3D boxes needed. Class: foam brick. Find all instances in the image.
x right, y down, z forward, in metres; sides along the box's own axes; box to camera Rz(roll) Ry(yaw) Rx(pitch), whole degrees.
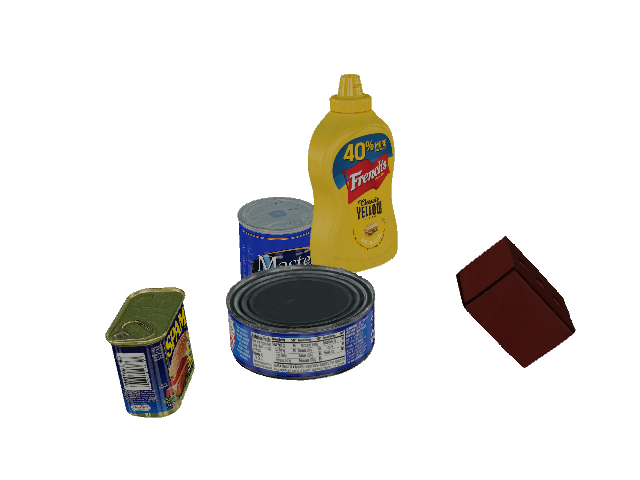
[{"bbox_3d":[0.150,0.048,0.822,0.051,0.078,0.053,-39,21,18],"label":"foam brick"}]

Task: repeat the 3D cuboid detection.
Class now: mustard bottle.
[{"bbox_3d":[0.032,-0.068,1.054,0.096,0.192,0.058,-15,21,-35],"label":"mustard bottle"}]

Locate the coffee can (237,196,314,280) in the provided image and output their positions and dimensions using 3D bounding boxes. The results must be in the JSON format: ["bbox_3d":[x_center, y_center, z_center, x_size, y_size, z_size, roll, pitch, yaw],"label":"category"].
[{"bbox_3d":[-0.054,0.027,1.380,0.103,0.140,0.103,0,26,0],"label":"coffee can"}]

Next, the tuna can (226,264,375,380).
[{"bbox_3d":[-0.011,0.046,0.616,0.086,0.034,0.086,-2,23,1],"label":"tuna can"}]

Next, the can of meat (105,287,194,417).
[{"bbox_3d":[-0.155,0.104,0.997,0.057,0.084,0.102,-3,25,9],"label":"can of meat"}]
